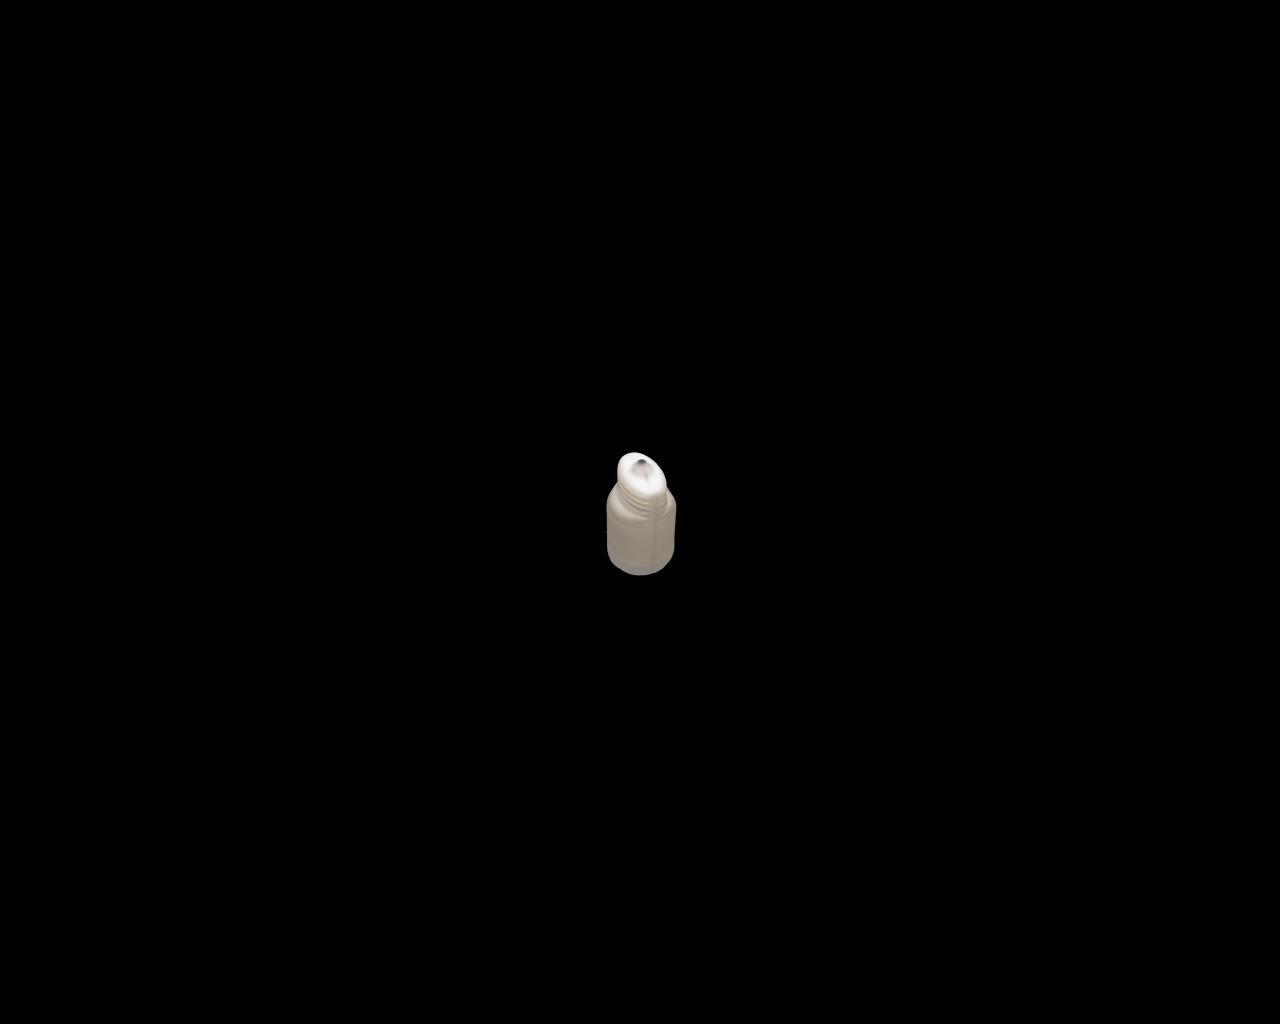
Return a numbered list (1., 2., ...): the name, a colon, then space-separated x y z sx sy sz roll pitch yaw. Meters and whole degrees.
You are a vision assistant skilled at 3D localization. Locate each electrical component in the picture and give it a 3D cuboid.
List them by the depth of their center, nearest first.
1. electrical component: 0.001 -0.003 0.650 0.043 0.043 0.080 0 -45 0
